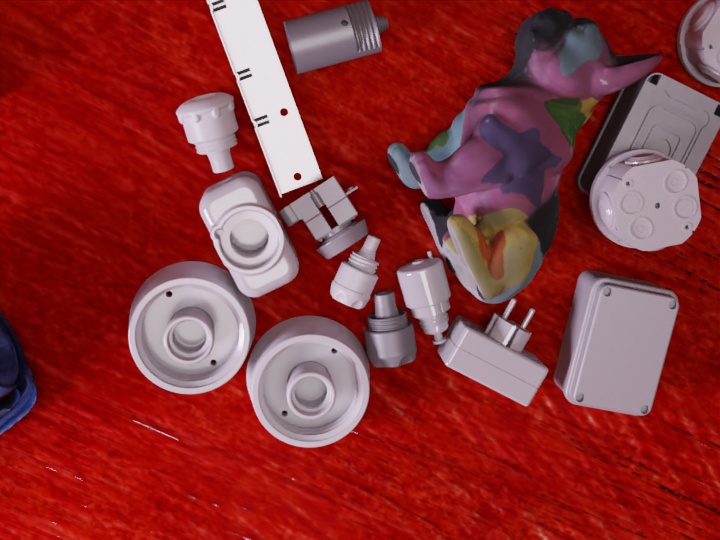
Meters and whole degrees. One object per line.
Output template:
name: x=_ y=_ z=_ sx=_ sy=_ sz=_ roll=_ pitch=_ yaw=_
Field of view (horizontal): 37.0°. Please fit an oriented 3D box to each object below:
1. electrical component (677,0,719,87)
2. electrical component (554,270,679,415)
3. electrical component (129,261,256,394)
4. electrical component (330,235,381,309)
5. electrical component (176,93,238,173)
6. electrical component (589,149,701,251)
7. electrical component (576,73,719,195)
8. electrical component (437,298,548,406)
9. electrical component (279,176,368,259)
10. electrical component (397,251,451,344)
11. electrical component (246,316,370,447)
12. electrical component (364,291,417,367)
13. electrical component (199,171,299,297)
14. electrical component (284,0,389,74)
electrical component: x=0.310 y=-0.192 z=0.894 sx=0.080 sy=0.051 sz=0.080 roll=-1 pitch=101 yaw=-5
electrical component: x=0.222 y=0.063 z=0.933 sx=0.078 sy=0.057 sz=0.113 roll=11 pitch=100 yaw=-7
electrical component: x=-0.141 y=0.051 z=0.894 sx=0.108 sy=0.060 sz=0.108 roll=-1 pitch=101 yaw=-5
electrical component: x=0.000 y=0.000 z=0.911 sx=0.035 sy=0.035 sz=0.061 roll=23 pitch=96 yaw=-9
electrical component: x=-0.119 y=-0.110 z=0.874 sx=0.048 sy=0.048 sz=0.062 roll=-15 pitch=109 yaw=-2
electrical component: x=0.227 y=-0.054 z=0.853 sx=0.080 sy=0.051 sz=0.080 roll=-1 pitch=101 yaw=-5
electrical component: x=0.241 y=-0.103 z=0.902 sx=0.078 sy=0.057 sz=0.113 roll=24 pitch=98 yaw=-9
electrical component: x=0.123 y=0.062 z=0.928 sx=0.083 sy=0.047 sz=0.075 roll=28 pitch=97 yaw=-10
electrical component: x=-0.025 y=-0.043 z=0.895 sx=0.066 sy=0.048 sz=0.055 roll=-33 pitch=95 yaw=1
electrical component: x=0.058 y=0.025 z=0.918 sx=0.040 sy=0.040 sz=0.078 roll=-16 pitch=102 yaw=-2
electrical component: x=-0.043 y=0.098 z=0.912 sx=0.108 sy=0.060 sz=0.108 roll=-1 pitch=101 yaw=-5
electrical component: x=0.024 y=0.050 z=0.918 sx=0.043 sy=0.043 sz=0.062 roll=-9 pitch=100 yaw=-4
electrical component: x=-0.091 y=-0.029 z=0.884 sx=0.054 sy=0.059 sz=0.095 roll=-26 pitch=102 yaw=0
electrical component: x=-0.017 y=-0.189 z=0.867 sx=0.081 sy=0.043 sz=0.043 roll=-16 pitch=102 yaw=-3
